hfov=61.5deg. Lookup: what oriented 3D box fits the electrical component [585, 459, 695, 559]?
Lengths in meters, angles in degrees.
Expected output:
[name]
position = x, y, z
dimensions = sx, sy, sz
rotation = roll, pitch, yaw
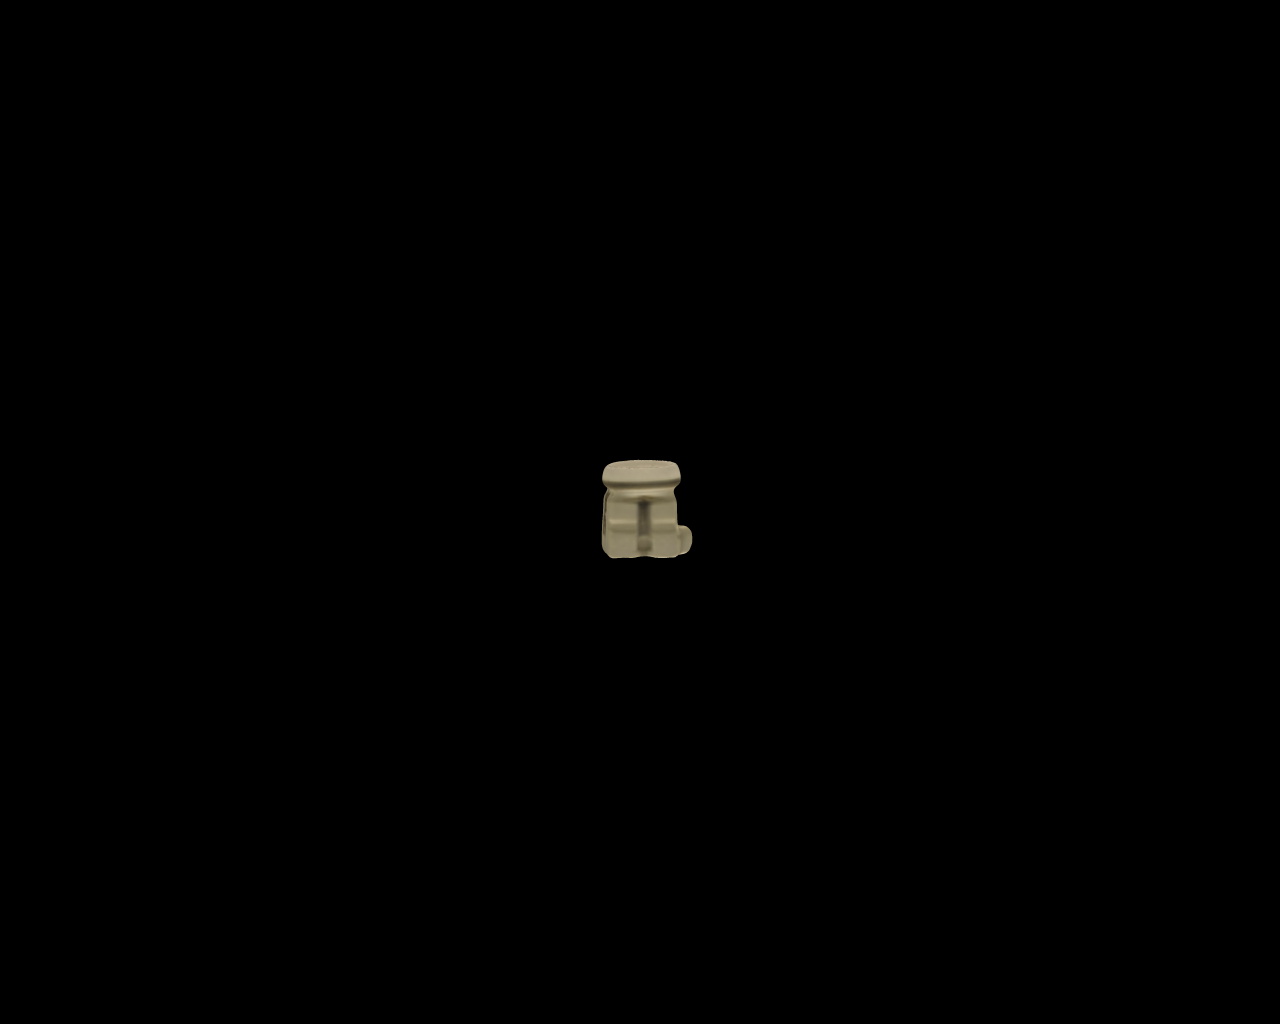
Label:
[electrical component]
position = 0.001, -0.003, 0.650
dimensions = 0.066, 0.055, 0.048
rotation = -1, 8, -9
